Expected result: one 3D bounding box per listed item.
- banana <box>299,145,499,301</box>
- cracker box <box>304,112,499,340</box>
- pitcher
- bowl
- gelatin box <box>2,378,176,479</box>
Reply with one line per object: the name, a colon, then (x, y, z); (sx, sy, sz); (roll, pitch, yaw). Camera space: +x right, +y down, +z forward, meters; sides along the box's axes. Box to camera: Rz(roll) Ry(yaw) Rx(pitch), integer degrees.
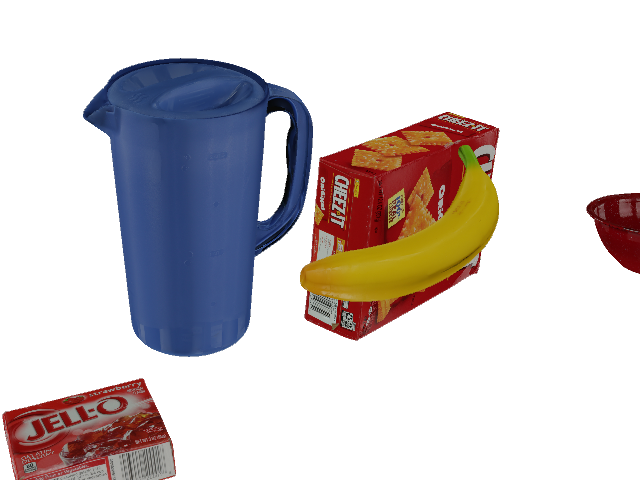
banana: (0.071, 0.000, 0.748); (0.070, 0.037, 0.197); (35, 48, 23)
cracker box: (0.082, -0.018, 1.015); (0.072, 0.164, 0.213); (23, 30, 33)
pitcher: (-0.102, -0.026, 0.919); (0.149, 0.243, 0.144); (17, 33, 23)
bowl: (0.342, -0.002, 1.049); (0.162, 0.055, 0.162); (0, 17, 0)
gelatin box: (-0.137, 0.119, 0.629); (0.089, 0.030, 0.073); (-12, 26, -18)
